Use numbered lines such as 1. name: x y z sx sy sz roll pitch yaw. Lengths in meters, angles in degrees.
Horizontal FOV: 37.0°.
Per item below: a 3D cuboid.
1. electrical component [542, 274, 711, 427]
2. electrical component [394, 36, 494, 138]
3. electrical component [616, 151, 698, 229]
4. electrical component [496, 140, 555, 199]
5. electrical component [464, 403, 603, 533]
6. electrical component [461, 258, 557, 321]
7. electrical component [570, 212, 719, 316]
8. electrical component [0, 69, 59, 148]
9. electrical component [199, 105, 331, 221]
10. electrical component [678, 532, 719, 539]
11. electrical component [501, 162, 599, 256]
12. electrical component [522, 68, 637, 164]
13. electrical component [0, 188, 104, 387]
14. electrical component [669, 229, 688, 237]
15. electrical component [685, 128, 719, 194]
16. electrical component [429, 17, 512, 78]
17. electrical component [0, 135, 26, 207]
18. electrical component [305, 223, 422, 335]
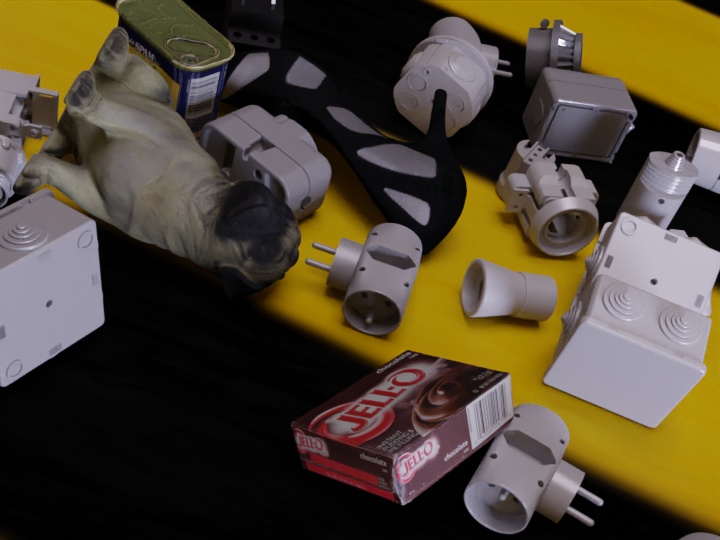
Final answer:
1. electrical component: 0.187 0.056 0.752 0.100 0.099 0.048 23 56 4
2. electrical component: 0.073 -0.161 0.947 0.080 0.080 0.051 26 49 8
3. electrical component: 0.254 -0.067 0.913 0.043 0.081 0.043 10 43 -10
4. electrical component: 0.142 -0.082 0.914 0.040 0.046 0.040 10 43 -10
5. electrical component: 0.116 0.135 0.685 0.079 0.043 0.077 30 44 11
6. electrical component: 0.114 0.018 0.807 0.065 0.044 0.044 9 43 -18
7. electrical component: 0.215 0.013 0.811 0.100 0.048 0.099 24 78 5
8. electrical component: -0.271 -0.117 0.806 0.081 0.042 0.063 11 45 -8
9. electrical component: -0.072 -0.081 0.831 0.095 0.053 0.059 39 46 20
10. electrical component: 0.182 0.206 0.591 0.060 0.108 0.108 -13 51 -23
11. electrical component: 0.161 -0.049 0.879 0.078 0.058 0.057 3 42 -16
12. electrical component: 0.206 -0.143 0.988 0.096 0.061 0.061 6 44 -14
13. electrical component: -0.205 0.011 0.657 0.048 0.099 0.100 27 42 26
14. electrical component: 0.242 -0.006 0.874 0.055 0.048 0.066 4 44 -27
15. electrical component: 0.329 -0.101 0.995 0.047 0.055 0.055 19 42 6
16. electrical component: 0.107 -0.198 1.023 0.079 0.043 0.077 10 44 -11
17. electrical component: -0.262 -0.062 0.752 0.048 0.048 0.062 7 52 -13
18. electrical component: 0.000 0.000 0.781 0.079 0.043 0.077 19 43 1
